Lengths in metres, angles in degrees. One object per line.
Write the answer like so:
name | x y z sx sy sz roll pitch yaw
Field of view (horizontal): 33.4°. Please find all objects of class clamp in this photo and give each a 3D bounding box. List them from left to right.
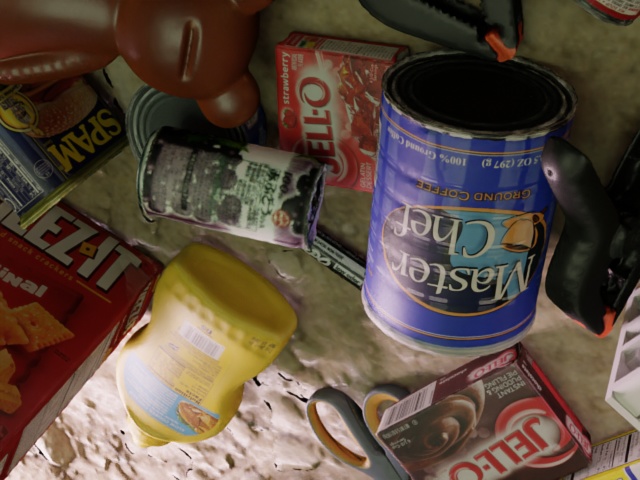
clamp | 0.039 -0.181 0.547 0.210 0.036 0.165 41 128 -7
clamp | 0.164 -0.019 0.575 0.039 0.120 0.171 47 160 35

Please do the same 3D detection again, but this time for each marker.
marker | -0.005 0.001 0.696 0.121 0.020 0.020 35 128 0

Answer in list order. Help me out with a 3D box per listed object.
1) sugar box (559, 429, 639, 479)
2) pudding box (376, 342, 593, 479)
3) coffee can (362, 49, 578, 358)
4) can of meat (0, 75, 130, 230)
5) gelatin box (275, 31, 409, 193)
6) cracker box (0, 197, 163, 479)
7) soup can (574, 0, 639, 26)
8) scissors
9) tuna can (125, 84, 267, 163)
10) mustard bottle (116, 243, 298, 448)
sugar box | 0.206 0.175 0.698 0.176 0.048 0.093 -31 105 32
pudding box | 0.109 0.129 0.706 0.114 0.039 0.090 -31 104 27
coffee can | 0.079 -0.021 0.591 0.103 0.102 0.140 14 125 16
can of meat | -0.177 -0.069 0.679 0.058 0.102 0.084 -32 102 35
gelatin box | 0.013 -0.074 0.633 0.073 0.030 0.089 12 125 18
cracker box | -0.226 0.048 0.704 0.164 0.213 0.072 33 127 1
soup can | 0.155 -0.158 0.490 0.068 0.068 0.102 40 128 -4
scissors | 0.072 0.177 0.778 0.201 0.016 0.096 47 127 -10
tuna can | -0.077 -0.069 0.674 0.086 0.033 0.086 12 125 17
mustard bottle | -0.097 0.094 0.774 0.096 0.058 0.192 35 128 1
